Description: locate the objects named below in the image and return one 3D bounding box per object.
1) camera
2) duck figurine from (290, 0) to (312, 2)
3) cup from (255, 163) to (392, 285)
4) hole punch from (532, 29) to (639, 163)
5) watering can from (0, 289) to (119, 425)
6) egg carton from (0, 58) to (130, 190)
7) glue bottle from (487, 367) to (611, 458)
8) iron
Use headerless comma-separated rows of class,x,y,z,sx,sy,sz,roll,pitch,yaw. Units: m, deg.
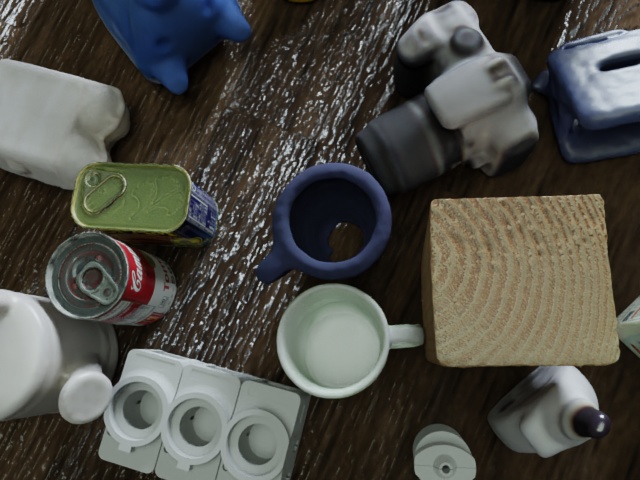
camera,0.093,-0.110,0.480,0.137,0.101,0.143,-28,76,2
duck figurine,-0.020,-0.294,0.540,0.077,0.086,0.104,6,80,9
cup,0.004,0.002,0.473,0.118,0.095,0.091,-39,76,-1
hole punch,0.243,-0.127,0.468,0.108,0.091,0.101,-12,77,6
watering can,-0.238,0.088,0.438,0.172,0.194,0.101,-3,78,7
egg carton,-0.260,-0.109,0.545,0.150,0.069,0.107,15,81,11
glue bottle,0.160,0.117,0.388,0.078,0.173,0.037,-40,76,-1
iron,-0.184,-0.266,0.529,0.118,0.141,0.258,-41,76,-1
